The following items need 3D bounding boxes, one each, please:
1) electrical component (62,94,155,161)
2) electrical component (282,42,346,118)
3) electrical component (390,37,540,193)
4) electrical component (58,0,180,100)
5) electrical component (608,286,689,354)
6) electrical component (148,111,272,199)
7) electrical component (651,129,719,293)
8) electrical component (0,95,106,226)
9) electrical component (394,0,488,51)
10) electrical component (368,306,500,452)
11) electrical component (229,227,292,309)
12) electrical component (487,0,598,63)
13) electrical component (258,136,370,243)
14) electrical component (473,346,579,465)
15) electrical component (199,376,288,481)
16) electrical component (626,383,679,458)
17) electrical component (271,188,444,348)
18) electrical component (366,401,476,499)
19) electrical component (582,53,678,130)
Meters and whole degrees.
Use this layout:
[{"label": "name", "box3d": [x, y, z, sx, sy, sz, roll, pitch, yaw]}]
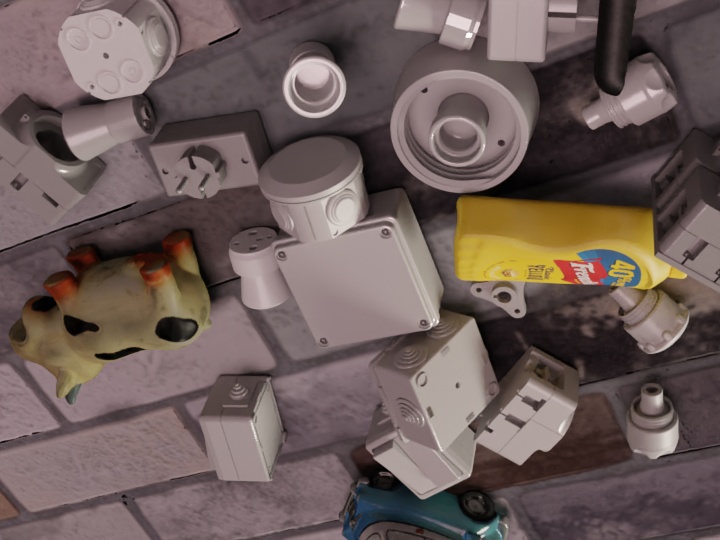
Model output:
[{"label": "electrical component", "box3d": [-0.195, -0.115, 0.848, 0.065, 0.044, 0.044, -14, 121, 17]}, {"label": "electrical component", "box3d": [-0.034, -0.140, 0.774, 0.044, 0.065, 0.044, -2, 116, -3]}, {"label": "electrical component", "box3d": [0.073, -0.106, 0.775, 0.108, 0.060, 0.108, 7, 126, 9]}, {"label": "electrical component", "box3d": [-0.179, -0.169, 0.798, 0.080, 0.051, 0.080, 7, 127, 10]}, {"label": "electrical component", "box3d": [0.224, 0.032, 0.849, 0.062, 0.048, 0.048, 41, 124, -7]}, {"label": "electrical component", "box3d": [-0.120, -0.080, 0.832, 0.083, 0.075, 0.047, -6, 123, 18]}, {"label": "electrical component", "box3d": [0.302, -0.016, 0.756, 0.186, 0.105, 0.060, 28, 127, -7]}, {"label": "electrical component", "box3d": [-0.259, -0.091, 0.874, 0.089, 0.050, 0.056, 42, 124, -17]}, {"label": "electrical component", "box3d": [0.056, -0.179, 0.738, 0.055, 0.045, 0.045, 19, 127, 0]}, {"label": "electrical component", "box3d": [0.065, 0.090, 0.895, 0.048, 0.100, 0.099, 14, 136, 47]}, {"label": "electrical component", "box3d": [-0.083, -0.002, 0.899, 0.045, 0.045, 0.055, -2, 124, 15]}, {"label": "electrical component", "box3d": [0.126, -0.178, 0.719, 0.077, 0.047, 0.065, 5, 126, 11]}, {"label": "electrical component", "box3d": [-0.034, -0.063, 0.822, 0.080, 0.080, 0.051, -4, 130, 17]}, {"label": "electrical component", "box3d": [0.147, 0.119, 0.926, 0.056, 0.050, 0.089, 29, 127, -8]}, {"label": "electrical component", "box3d": [-0.113, 0.142, 0.999, 0.061, 0.061, 0.096, -2, 125, 15]}, {"label": "electrical component", "box3d": [0.247, 0.124, 0.910, 0.043, 0.043, 0.062, -1, 123, 15]}, {"label": "electrical component", "box3d": [0.000, 0.000, 0.872, 0.109, 0.056, 0.108, -12, 121, 21]}, {"label": "electrical component", "box3d": [0.051, 0.152, 0.967, 0.062, 0.061, 0.096, -34, 112, 31]}, {"label": "electrical component", "box3d": [0.186, -0.120, 0.749, 0.062, 0.043, 0.043, -28, 115, 30]}]
